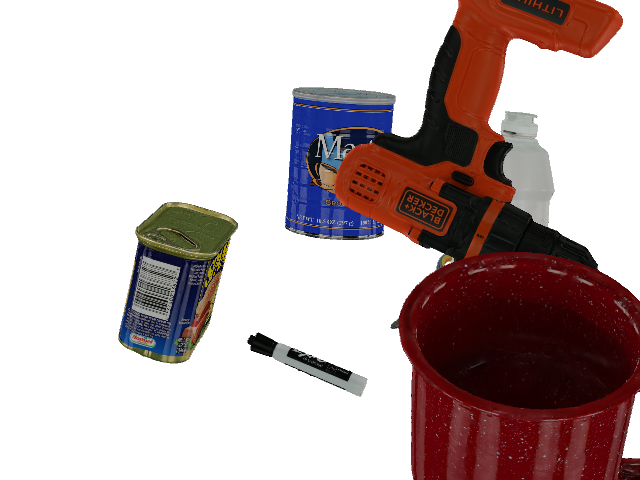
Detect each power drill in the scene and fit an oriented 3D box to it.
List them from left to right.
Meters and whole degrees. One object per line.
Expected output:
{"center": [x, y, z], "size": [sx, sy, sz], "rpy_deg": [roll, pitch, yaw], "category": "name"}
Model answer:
{"center": [0.121, -0.071, 0.690], "size": [0.184, 0.188, 0.057], "rpy_deg": [25, 8, 11], "category": "power drill"}

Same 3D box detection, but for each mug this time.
{"center": [0.088, 0.065, 0.407], "size": [0.117, 0.081, 0.093], "rpy_deg": [6, 36, 11], "category": "mug"}

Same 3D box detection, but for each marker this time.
{"center": [-0.014, 0.117, 1.021], "size": [0.121, 0.020, 0.020], "rpy_deg": [22, 4, 11], "category": "marker"}

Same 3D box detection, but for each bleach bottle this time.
{"center": [0.155, 0.012, 0.944], "size": [0.068, 0.251, 0.103], "rpy_deg": [-1, 14, -27], "category": "bleach bottle"}

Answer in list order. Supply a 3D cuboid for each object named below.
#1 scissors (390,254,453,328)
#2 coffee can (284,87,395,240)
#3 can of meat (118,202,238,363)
{"center": [0.134, 0.055, 1.242], "size": [0.201, 0.016, 0.096], "rpy_deg": [-10, 39, -34], "category": "scissors"}
{"center": [0.019, -0.079, 1.075], "size": [0.103, 0.140, 0.103], "rpy_deg": [4, 12, -1], "category": "coffee can"}
{"center": [-0.101, 0.028, 0.750], "size": [0.057, 0.084, 0.102], "rpy_deg": [16, 17, 2], "category": "can of meat"}
